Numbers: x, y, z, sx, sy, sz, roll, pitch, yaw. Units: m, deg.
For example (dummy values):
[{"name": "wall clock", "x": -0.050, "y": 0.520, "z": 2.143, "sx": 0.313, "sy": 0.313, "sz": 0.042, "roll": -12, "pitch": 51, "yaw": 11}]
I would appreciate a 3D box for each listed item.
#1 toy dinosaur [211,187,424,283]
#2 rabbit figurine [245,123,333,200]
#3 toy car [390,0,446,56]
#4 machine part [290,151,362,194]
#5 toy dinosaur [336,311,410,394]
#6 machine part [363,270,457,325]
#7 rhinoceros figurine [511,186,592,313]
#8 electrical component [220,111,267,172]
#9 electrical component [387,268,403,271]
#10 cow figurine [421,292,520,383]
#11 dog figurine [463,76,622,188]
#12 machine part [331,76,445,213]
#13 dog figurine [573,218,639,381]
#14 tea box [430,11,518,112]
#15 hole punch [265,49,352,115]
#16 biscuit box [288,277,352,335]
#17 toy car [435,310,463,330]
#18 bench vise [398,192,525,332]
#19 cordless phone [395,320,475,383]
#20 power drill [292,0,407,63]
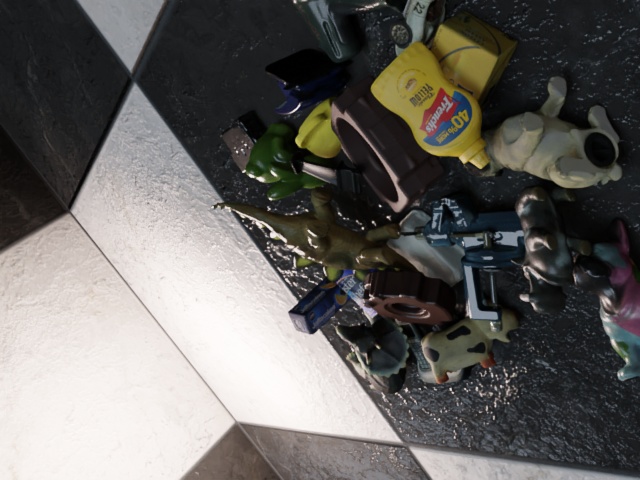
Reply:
[{"name": "toy dinosaur", "x": -0.002, "y": -0.003, "z": 1.066, "sx": 0.472, "sy": 0.105, "sz": 0.198, "roll": 26, "pitch": 149, "yaw": 3}, {"name": "rabbit figurine", "x": -0.059, "y": -0.157, "z": 1.114, "sx": 0.170, "sy": 0.159, "sz": 0.121, "roll": 18, "pitch": 127, "yaw": 23}, {"name": "toy car", "x": 0.153, "y": -0.339, "z": 0.736, "sx": 0.056, "sy": 0.073, "sz": 0.201, "roll": 39, "pitch": 146, "yaw": 14}, {"name": "machine part", "x": 0.013, "y": -0.125, "z": 0.993, "sx": 0.139, "sy": 0.039, "sz": 0.084, "roll": 21, "pitch": 164, "yaw": 15}, {"name": "toy dinosaur", "x": 0.150, "y": 0.300, "z": 1.297, "sx": 0.192, "sy": 0.131, "sz": 0.404, "roll": 55, "pitch": 171, "yaw": 48}, {"name": "machine part", "x": 0.171, "y": 0.113, "z": 1.024, "sx": 0.179, "sy": 0.056, "sz": 0.179, "roll": 11, "pitch": 158, "yaw": 5}, {"name": "rhinoceros figurine", "x": 0.323, "y": 0.010, "z": 0.780, "sx": 0.112, "sy": 0.073, "sz": 0.190, "roll": 145, "pitch": 123, "yaw": -68}, {"name": "electrical component", "x": -0.158, "y": -0.216, "z": 1.238, "sx": 0.134, "sy": 0.058, "sz": 0.115, "roll": 55, "pitch": 148, "yaw": -9}, {"name": "electrical component", "x": 0.163, "y": 0.081, "z": 1.150, "sx": 0.063, "sy": 0.094, "sz": 0.021, "roll": 24, "pitch": 150, "yaw": -13}, {"name": "cow figurine", "x": 0.291, "y": 0.185, "z": 1.044, "sx": 0.195, "sy": 0.085, "sz": 0.127, "roll": -25, "pitch": 93, "yaw": 16}, {"name": "dog figurine", "x": 0.310, "y": -0.118, "z": 0.777, "sx": 0.172, "sy": 0.121, "sz": 0.190, "roll": 51, "pitch": 161, "yaw": 3}, {"name": "machine part", "x": 0.108, "y": -0.154, "z": 0.884, "sx": 0.201, "sy": 0.087, "sz": 0.201, "roll": 53, "pitch": 175, "yaw": 6}, {"name": "dog figurine", "x": 0.467, "y": 0.080, "z": 0.782, "sx": 0.108, "sy": 0.191, "sz": 0.219, "roll": 124, "pitch": 137, "yaw": -59}, {"name": "tea box", "x": 0.203, "y": -0.232, "z": 0.794, "sx": 0.098, "sy": 0.068, "sz": 0.169, "roll": 38, "pitch": 144, "yaw": 18}, {"name": "hole punch", "x": -0.022, "y": -0.273, "z": 0.962, "sx": 0.116, "sy": 0.142, "sz": 0.092, "roll": 37, "pitch": 146, "yaw": 42}, {"name": "biscuit box", "x": 0.017, "y": 0.136, "z": 1.256, "sx": 0.063, "sy": 0.203, "sz": 0.059, "roll": 6, "pitch": 127, "yaw": 45}, {"name": "toy car", "x": 0.265, "y": 0.166, "z": 1.116, "sx": 0.202, "sy": 0.089, "sz": 0.053, "roll": 41, "pitch": -170, "yaw": 8}, {"name": "bench vise", "x": 0.267, "y": 0.039, "z": 0.919, "sx": 0.224, "sy": 0.129, "sz": 0.240, "roll": -5, "pitch": 99, "yaw": 27}, {"name": "cordless phone", "x": 0.249, "y": 0.221, "z": 1.188, "sx": 0.184, "sy": 0.089, "sz": 0.146, "roll": 58, "pitch": 147, "yaw": -5}, {"name": "power drill", "x": 0.029, "y": -0.396, "z": 0.820, "sx": 0.207, "sy": 0.086, "sz": 0.231, "roll": -2, "pitch": 123, "yaw": 46}]
